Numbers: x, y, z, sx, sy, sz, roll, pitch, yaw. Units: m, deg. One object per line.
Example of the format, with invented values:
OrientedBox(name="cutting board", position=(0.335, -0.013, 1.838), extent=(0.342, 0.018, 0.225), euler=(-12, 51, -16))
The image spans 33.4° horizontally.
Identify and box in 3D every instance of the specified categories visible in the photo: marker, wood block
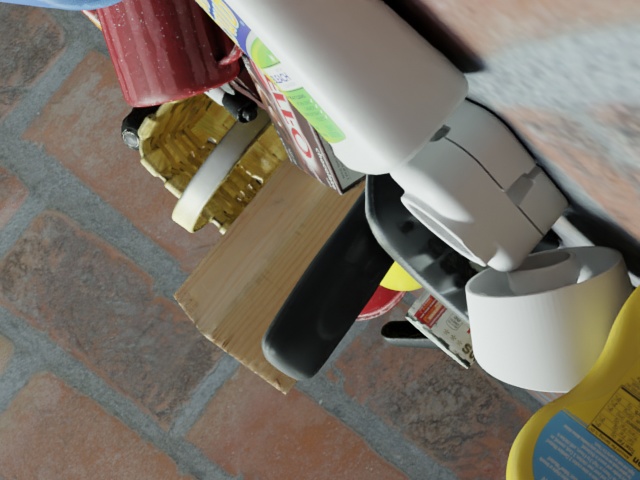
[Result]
OrientedBox(name="marker", position=(-0.087, -0.121, 0.799), extent=(0.121, 0.020, 0.020), euler=(40, 179, 33))
OrientedBox(name="wood block", position=(-0.005, 0.001, 0.819), extent=(0.090, 0.206, 0.090), euler=(40, 179, -28))

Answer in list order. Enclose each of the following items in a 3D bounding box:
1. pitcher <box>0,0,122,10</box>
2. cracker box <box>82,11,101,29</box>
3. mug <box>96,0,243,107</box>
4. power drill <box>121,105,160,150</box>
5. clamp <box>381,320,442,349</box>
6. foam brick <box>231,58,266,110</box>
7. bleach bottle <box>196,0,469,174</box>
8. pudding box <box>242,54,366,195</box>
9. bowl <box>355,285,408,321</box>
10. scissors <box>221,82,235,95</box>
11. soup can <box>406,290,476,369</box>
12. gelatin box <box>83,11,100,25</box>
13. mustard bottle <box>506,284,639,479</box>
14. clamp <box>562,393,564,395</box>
OrientedBox(name="pitcher", position=(-0.160, -0.198, 0.627), extent=(0.145, 0.149, 0.243), euler=(58, 166, -29))
OrientedBox(name="cracker box", position=(-0.237, -0.269, 1.123), extent=(0.214, 0.072, 0.164), euler=(40, 178, 11))
OrientedBox(name="mug", position=(-0.092, -0.139, 0.706), extent=(0.117, 0.093, 0.081), euler=(-3, 111, 36))
OrientedBox(name="power drill", position=(-0.095, -0.108, 1.107), extent=(0.187, 0.184, 0.057), euler=(37, 134, -2))
OrientedBox(name="clamp", position=(0.167, 0.085, 0.956), extent=(0.210, 0.036, 0.165), euler=(31, 135, -9))
OrientedBox(name="foam brick", position=(-0.047, -0.135, 0.796), extent=(0.053, 0.051, 0.078), euler=(41, 178, -36))
OrientedBox(name="bleach bottle", position=(-0.044, -0.138, 0.502), extent=(0.250, 0.068, 0.103), euler=(43, 178, -14))
OrientedBox(name="pudding box", position=(-0.010, -0.095, 0.725), extent=(0.113, 0.039, 0.090), euler=(62, 169, -27))
OrientedBox(name="bowl", position=(0.018, 0.004, 1.067), extent=(0.162, 0.162, 0.055), euler=(39, -156, 27))
OrientedBox(name="scissors", position=(-0.142, -0.176, 0.784), extent=(0.016, 0.096, 0.202), euler=(-35, -83, -50))
OrientedBox(name="soup can", position=(0.125, 0.043, 0.850), extent=(0.068, 0.102, 0.068), euler=(40, 178, 1))
OrientedBox(name="gelatin box", position=(-0.165, -0.214, 0.967), extent=(0.089, 0.073, 0.030), euler=(40, 179, 9))
OrientedBox(name="mustard bottle", position=(0.151, 0.112, 0.534), extent=(0.096, 0.191, 0.058), euler=(39, 179, 17))
OrientedBox(name="clamp", position=(0.255, 0.144, 0.927), extent=(0.171, 0.120, 0.039), euler=(44, -143, -10))
